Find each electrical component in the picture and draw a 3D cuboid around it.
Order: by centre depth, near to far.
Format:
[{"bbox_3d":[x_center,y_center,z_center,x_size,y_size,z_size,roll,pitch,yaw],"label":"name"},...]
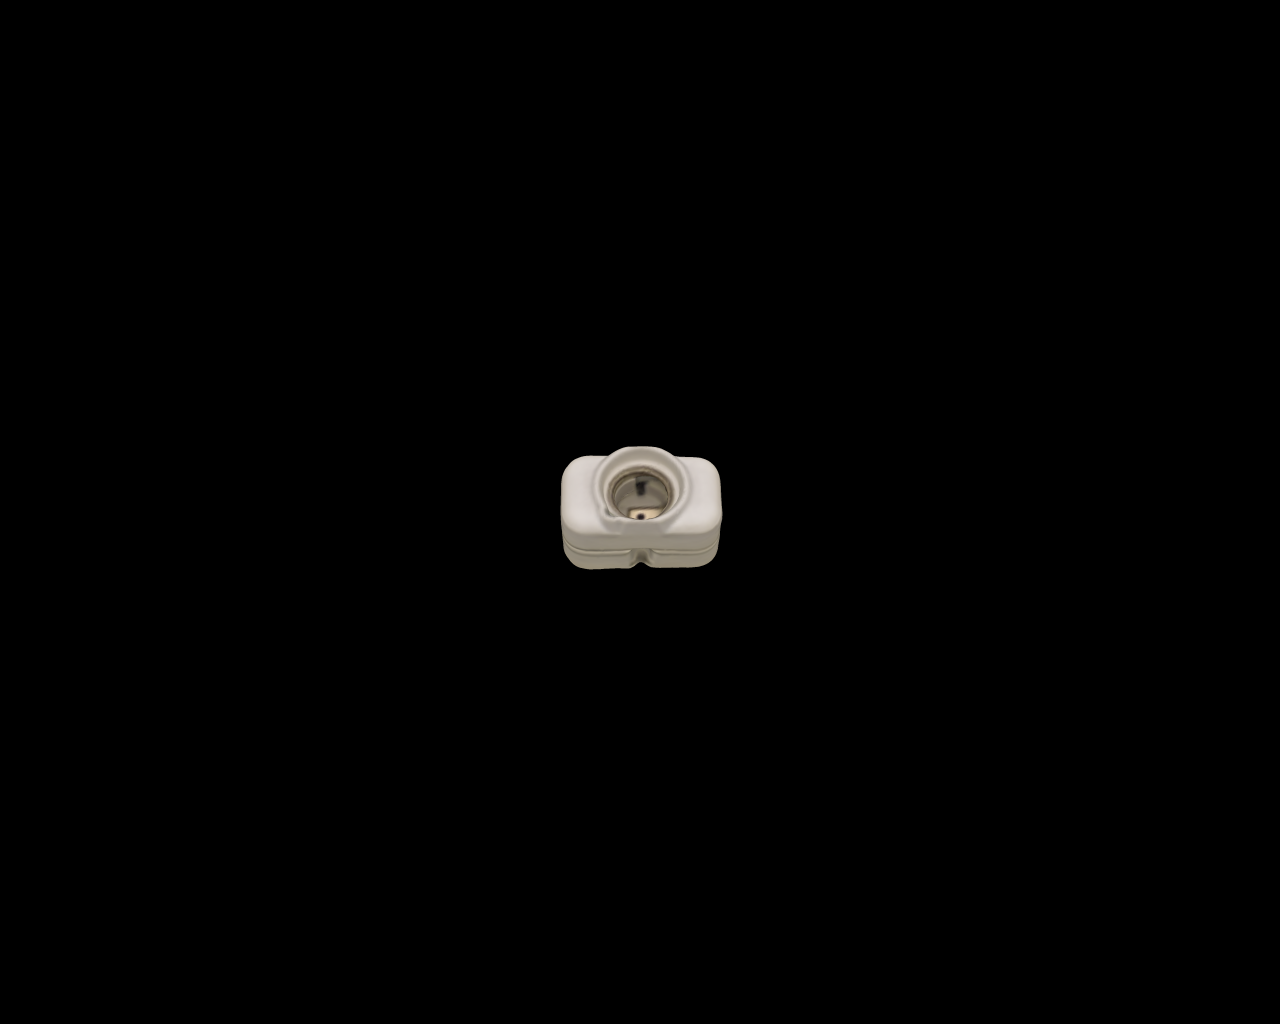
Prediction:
[{"bbox_3d":[0.001,-0.003,0.650,0.095,0.054,0.059,0,-28,0],"label":"electrical component"}]
